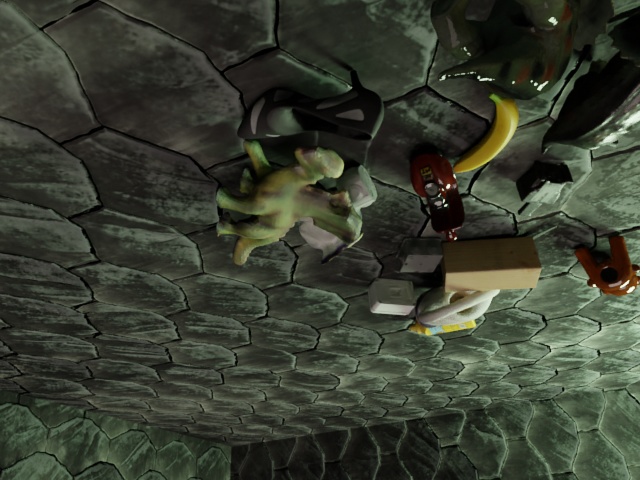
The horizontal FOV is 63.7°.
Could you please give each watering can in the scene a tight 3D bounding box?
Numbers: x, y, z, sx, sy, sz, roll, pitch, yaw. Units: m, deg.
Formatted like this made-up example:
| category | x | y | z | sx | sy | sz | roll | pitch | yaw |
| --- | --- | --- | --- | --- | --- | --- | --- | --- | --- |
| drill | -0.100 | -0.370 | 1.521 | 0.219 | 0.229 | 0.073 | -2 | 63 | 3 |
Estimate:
| category | x | y | z | sx | sy | sz | roll | pitch | yaw |
| --- | --- | --- | --- | --- | --- | --- | --- | --- | --- |
| watering can | 0.384 | 0.144 | 1.322 | 0.350 | 0.104 | 0.221 | -19 | 173 | -23 |

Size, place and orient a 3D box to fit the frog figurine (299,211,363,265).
| category | x | y | z | sx | sy | sz | roll | pitch | yaw |
| --- | --- | --- | --- | --- | --- | --- | --- | --- | --- |
| frog figurine | 0.003 | -0.051 | 1.020 | 0.158 | 0.125 | 0.135 | 49 | 139 | -9 |

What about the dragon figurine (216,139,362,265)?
| category | x | y | z | sx | sy | sz | roll | pitch | yaw |
| --- | --- | --- | --- | --- | --- | --- | --- | --- | --- |
| dragon figurine | -0.048 | -0.038 | 0.913 | 0.243 | 0.125 | 0.401 | 19 | 146 | 6 |
